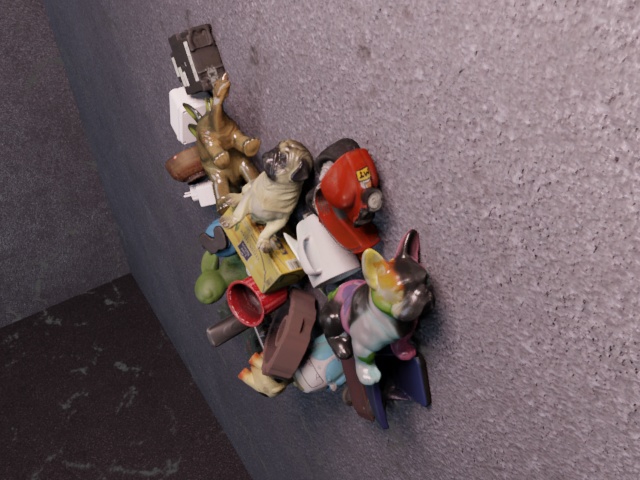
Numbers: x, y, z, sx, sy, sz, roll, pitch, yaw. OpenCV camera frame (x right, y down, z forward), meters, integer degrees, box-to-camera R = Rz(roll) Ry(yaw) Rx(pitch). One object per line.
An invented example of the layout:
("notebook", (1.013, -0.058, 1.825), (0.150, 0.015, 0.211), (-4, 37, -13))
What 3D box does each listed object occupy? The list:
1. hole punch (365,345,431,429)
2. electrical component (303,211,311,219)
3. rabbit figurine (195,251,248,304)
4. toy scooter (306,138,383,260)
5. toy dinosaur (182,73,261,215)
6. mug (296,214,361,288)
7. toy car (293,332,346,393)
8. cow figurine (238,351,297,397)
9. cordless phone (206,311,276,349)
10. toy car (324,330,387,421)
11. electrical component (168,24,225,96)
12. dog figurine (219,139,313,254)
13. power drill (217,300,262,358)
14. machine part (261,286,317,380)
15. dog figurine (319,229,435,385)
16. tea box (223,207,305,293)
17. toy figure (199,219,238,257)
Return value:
("hole punch", (0.100, 0.214, 0.840), (0.116, 0.092, 0.142), (30, 142, 56))
("electrical component", (-0.002, -0.003, 0.912), (0.063, 0.021, 0.093), (18, 128, 57))
("rabbit figurine", (-0.212, 0.076, 1.218), (0.159, 0.170, 0.121), (36, 142, 45))
("toy scooter", (0.042, -0.044, 0.729), (0.135, 0.075, 0.183), (58, 158, 14))
("toy dinosaur", (-0.183, -0.157, 1.040), (0.199, 0.105, 0.471), (63, 161, 22))
("mug", (-0.001, 0.014, 0.832), (0.081, 0.109, 0.107), (-35, 72, 39))
("toy car", (-0.005, 0.251, 1.058), (0.109, 0.103, 0.161), (60, 153, 13))
("cow figurine", (-0.077, 0.277, 1.159), (0.127, 0.195, 0.085), (42, 108, 10))
("cordless phone", (-0.159, 0.220, 1.232), (0.089, 0.184, 0.146), (0, 112, 58))
("toy car", (0.066, 0.222, 0.949), (0.089, 0.053, 0.202), (-2, 107, 52))
("electrical component", (-0.235, -0.338, 1.019), (0.134, 0.058, 0.114), (20, 128, 57))
("dog figurine", (-0.067, -0.097, 0.904), (0.190, 0.121, 0.172), (-52, 21, 26))
("power drill", (-0.206, 0.272, 1.495), (0.208, 0.086, 0.231), (45, 147, 44))
("machine part", (-0.059, 0.181, 1.040), (0.056, 0.179, 0.179), (21, 155, -11))
("dog figurine", (0.076, 0.075, 0.741), (0.192, 0.108, 0.219), (43, 143, 43))
("tea box", (-0.100, 0.006, 1.004), (0.068, 0.098, 0.170), (-47, 67, 35))
("toy figure", (-0.180, -0.005, 1.099), (0.180, 0.082, 0.089), (-39, -49, -72))
